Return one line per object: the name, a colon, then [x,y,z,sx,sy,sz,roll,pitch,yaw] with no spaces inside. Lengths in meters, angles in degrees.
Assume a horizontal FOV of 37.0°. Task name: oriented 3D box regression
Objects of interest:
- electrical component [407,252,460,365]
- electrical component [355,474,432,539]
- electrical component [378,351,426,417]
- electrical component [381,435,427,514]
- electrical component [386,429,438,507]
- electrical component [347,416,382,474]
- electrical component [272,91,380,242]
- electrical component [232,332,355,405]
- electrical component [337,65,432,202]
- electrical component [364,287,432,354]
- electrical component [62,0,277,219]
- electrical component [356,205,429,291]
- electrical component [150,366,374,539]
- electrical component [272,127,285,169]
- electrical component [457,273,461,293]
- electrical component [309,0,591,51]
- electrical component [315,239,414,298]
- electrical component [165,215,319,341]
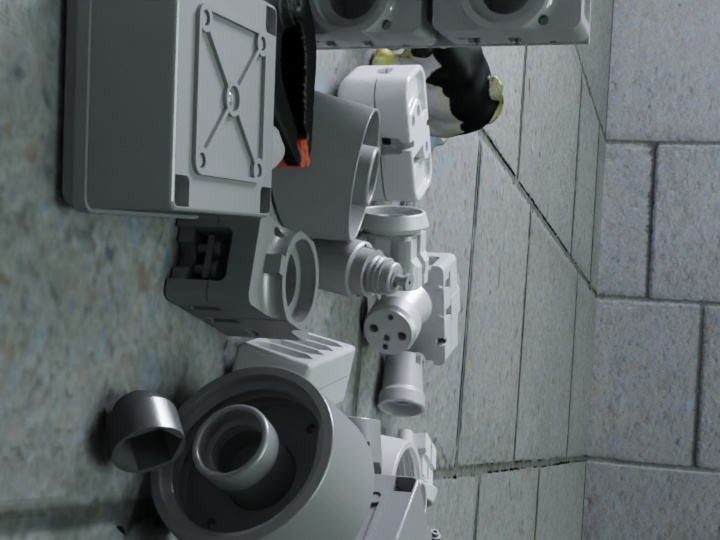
electrical component: [0.058,0.032,0.955,0.056,0.050,0.089,-38,128,-66]
electrical component: [-0.024,0.172,0.631,0.108,0.109,0.056,-60,145,-55]
electrical component: [0.037,0.097,0.919,0.040,0.040,0.046,62,29,-57]
electrical component: [0.018,0.181,0.838,0.108,0.060,0.108,3,90,-72]
electrical component: [0.044,0.177,0.944,0.066,0.048,0.055,62,28,-58]
electrical component: [-0.015,0.141,0.756,0.079,0.043,0.077,33,61,-69]
electrical component: [-0.022,-0.068,0.714,0.099,0.064,0.099,11,90,-83]
electrical component: [-0.045,0.081,0.655,0.083,0.047,0.075,-12,116,-71]
electrical component: [0.016,-0.100,0.793,0.053,0.059,0.095,-57,145,-57]
electrical component: [0.031,0.039,0.882,0.055,0.045,0.045,-51,140,-60]
electrical component: [-0.084,-0.079,0.496,0.109,0.056,0.108,-3,95,-72]
electrical component: [0.024,-0.018,0.835,0.078,0.058,0.057,-34,127,-69]
electrical component: [-0.053,0.099,0.541,0.060,0.108,0.108,60,36,-48]
electrical component: [-0.066,-0.077,0.579,0.040,0.040,0.046,-69,149,-45]
electrical component: [0.071,0.032,1.006,0.043,0.043,0.062,35,60,-69]
electrical component: [0.049,-0.197,0.675,0.060,0.186,0.105,-4,96,-72]
electrical component: [0.000,0.000,0.739,0.040,0.078,0.040,-34,131,-51]
electrical component: [-0.058,0.005,0.587,0.089,0.056,0.050,46,49,-66]
